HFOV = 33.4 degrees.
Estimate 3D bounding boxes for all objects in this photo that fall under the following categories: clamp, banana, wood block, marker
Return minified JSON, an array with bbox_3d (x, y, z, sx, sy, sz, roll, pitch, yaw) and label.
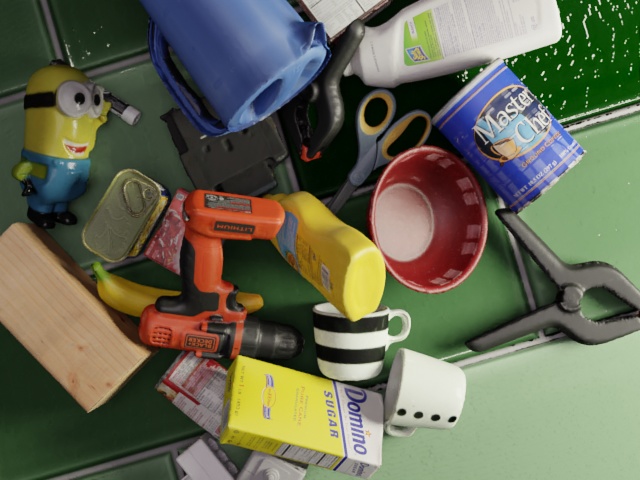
[{"bbox_3d":[-0.014,-0.178,1.197,0.120,0.039,0.171,28,116,36],"label":"clamp"},{"bbox_3d":[-0.166,0.069,1.205,0.197,0.070,0.037,11,63,-16],"label":"banana"},{"bbox_3d":[0.270,0.073,1.195,0.210,0.036,0.164,20,92,2],"label":"clamp"},{"bbox_3d":[-0.290,0.084,1.203,0.090,0.091,0.206,-45,87,2],"label":"wood block"},{"bbox_3d":[-0.262,-0.173,1.238,0.121,0.020,0.020,33,92,3],"label":"marker"}]

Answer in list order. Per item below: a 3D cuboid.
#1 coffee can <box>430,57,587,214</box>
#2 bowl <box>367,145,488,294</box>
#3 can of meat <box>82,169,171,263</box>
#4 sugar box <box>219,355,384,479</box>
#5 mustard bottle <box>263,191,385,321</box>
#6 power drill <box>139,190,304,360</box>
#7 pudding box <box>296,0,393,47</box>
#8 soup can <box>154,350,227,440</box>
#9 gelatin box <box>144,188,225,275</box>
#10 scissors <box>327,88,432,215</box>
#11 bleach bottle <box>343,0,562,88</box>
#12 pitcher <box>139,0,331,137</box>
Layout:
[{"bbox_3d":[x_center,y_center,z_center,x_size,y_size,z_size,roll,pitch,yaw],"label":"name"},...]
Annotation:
[{"bbox_3d":[0.205,-0.114,1.167,0.103,0.103,0.140,-42,88,2],"label":"coffee can"},{"bbox_3d":[0.107,-0.021,1.176,0.161,0.055,0.162,2,86,-31],"label":"bowl"},{"bbox_3d":[-0.214,-0.026,1.202,0.057,0.084,0.102,31,92,3],"label":"can of meat"},{"bbox_3d":[-0.018,0.193,1.163,0.176,0.048,0.093,15,50,-13],"label":"sugar box"},{"bbox_3d":[-0.007,0.001,1.165,0.058,0.096,0.192,-26,44,-24],"label":"mustard bottle"},{"bbox_3d":[-0.092,0.046,1.149,0.184,0.057,0.188,8,115,-13],"label":"power drill"},{"bbox_3d":[0.015,-0.291,1.213,0.090,0.039,0.113,-36,86,3],"label":"pudding box"},{"bbox_3d":[-0.126,0.172,1.204,0.102,0.068,0.068,38,92,2],"label":"soup can"},{"bbox_3d":[-0.149,-0.004,1.225,0.073,0.030,0.089,29,92,3],"label":"gelatin box"},{"bbox_3d":[0.036,-0.092,1.213,0.202,0.016,0.096,-37,104,3],"label":"scissors"},{"bbox_3d":[0.135,-0.236,1.194,0.251,0.068,0.102,-14,87,6],"label":"bleach bottle"},{"bbox_3d":[-0.117,-0.235,1.101,0.149,0.145,0.243,-37,84,-10],"label":"pitcher"}]
